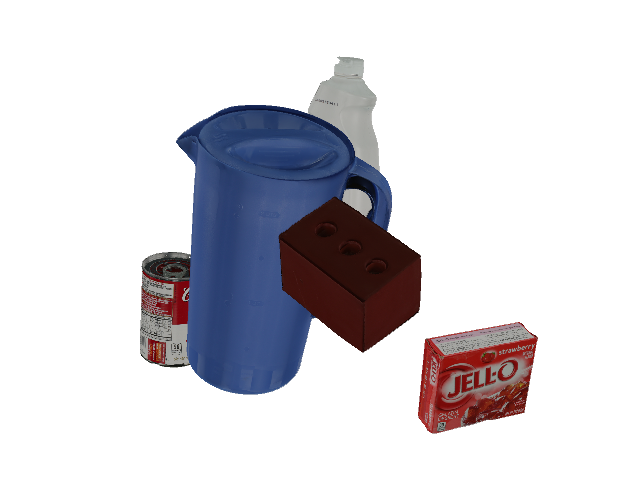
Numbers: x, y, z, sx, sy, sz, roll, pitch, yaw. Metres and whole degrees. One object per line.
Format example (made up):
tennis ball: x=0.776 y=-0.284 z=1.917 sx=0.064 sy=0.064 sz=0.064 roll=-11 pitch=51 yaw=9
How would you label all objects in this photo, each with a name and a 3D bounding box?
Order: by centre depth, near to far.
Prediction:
foam brick: x=0.018 y=0.021 z=0.672 sx=0.052 sy=0.051 sz=0.078 roll=-35 pitch=55 yaw=-30
gelatin box: x=0.123 y=0.108 z=0.842 sx=0.089 sy=0.073 sz=0.030 roll=-8 pitch=29 yaw=-22
pitcher: x=-0.044 y=0.016 z=0.937 sx=0.144 sy=0.243 sz=0.149 roll=-14 pitch=39 yaw=-33
soup can: x=-0.153 y=0.072 z=1.105 sx=0.068 sy=0.102 sz=0.068 roll=5 pitch=21 yaw=-2
bleach bottle: x=0.025 y=-0.068 z=1.145 sx=0.103 sy=0.251 sz=0.067 roll=17 pitch=18 yaw=38
